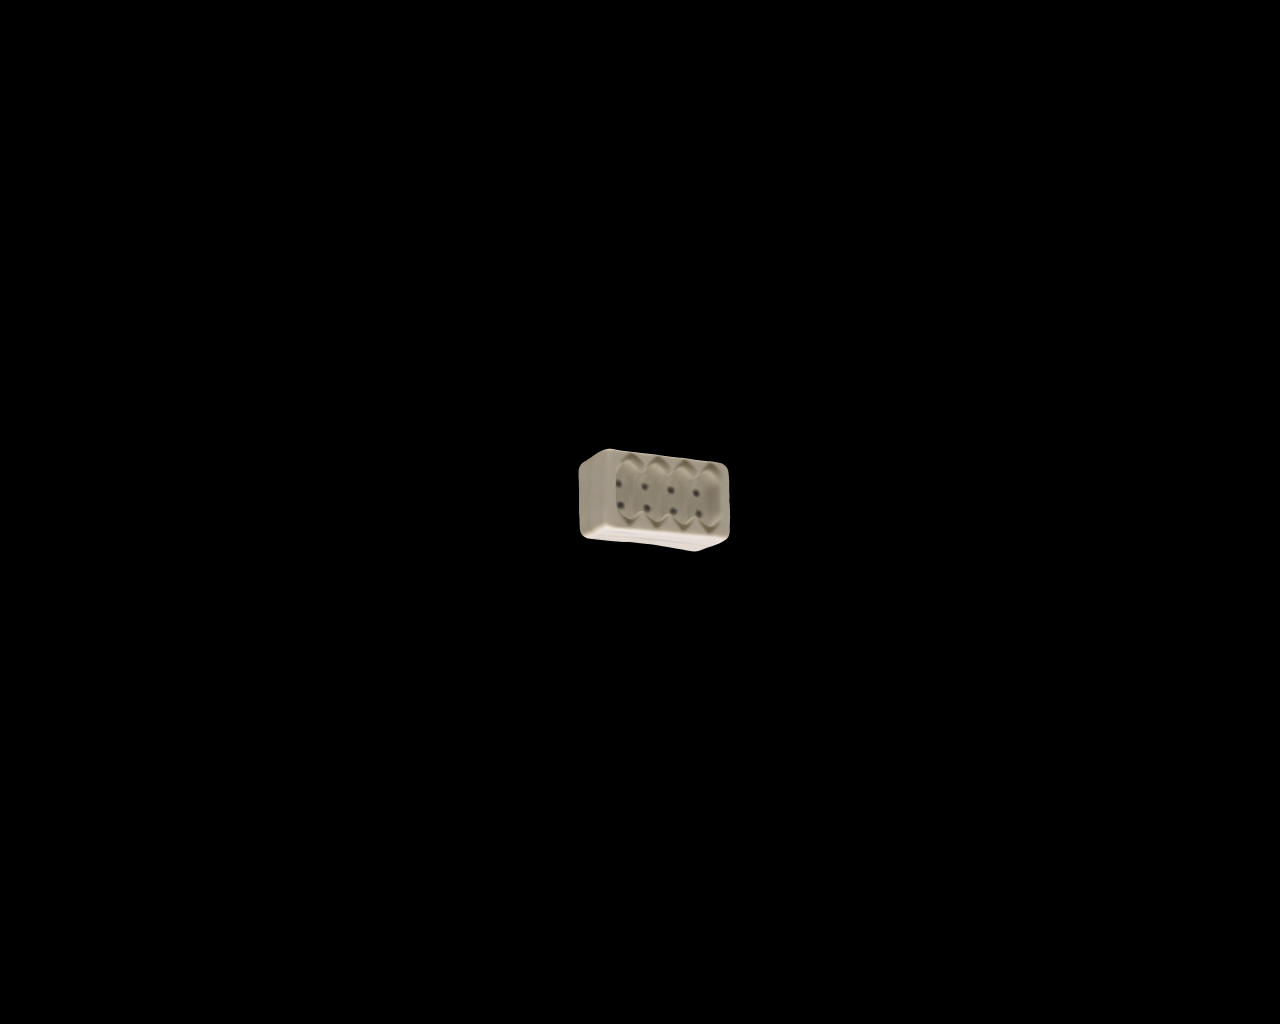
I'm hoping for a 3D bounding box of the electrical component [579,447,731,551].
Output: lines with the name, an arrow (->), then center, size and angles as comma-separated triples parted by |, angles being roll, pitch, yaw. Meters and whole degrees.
electrical component -> 0.001, -0.003, 0.650 | 0.083, 0.047, 0.075 | 7, -15, -26
